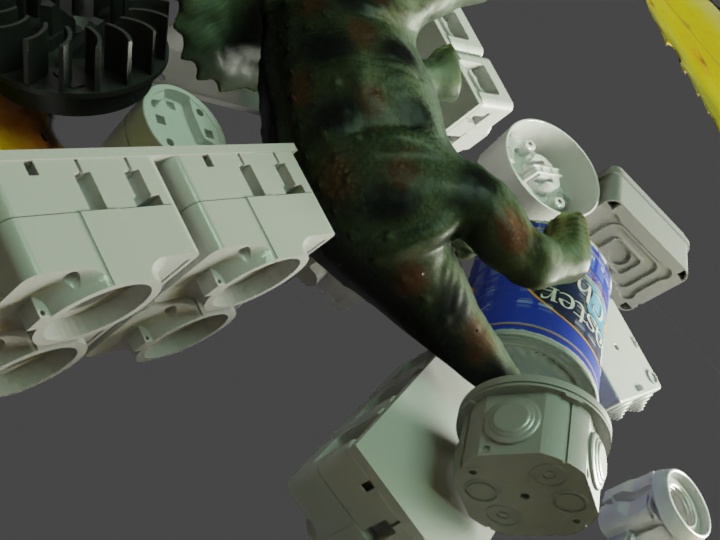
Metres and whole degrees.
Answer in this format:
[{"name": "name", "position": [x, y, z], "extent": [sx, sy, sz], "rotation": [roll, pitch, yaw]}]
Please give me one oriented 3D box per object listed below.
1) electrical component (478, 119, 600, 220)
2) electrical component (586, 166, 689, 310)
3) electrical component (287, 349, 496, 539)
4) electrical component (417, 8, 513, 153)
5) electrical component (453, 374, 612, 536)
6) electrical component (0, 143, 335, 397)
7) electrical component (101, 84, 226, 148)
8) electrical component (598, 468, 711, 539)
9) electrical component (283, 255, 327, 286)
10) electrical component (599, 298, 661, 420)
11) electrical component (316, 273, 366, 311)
[{"name": "electrical component", "position": [0.150, -0.078, 0.918], "extent": [0.099, 0.064, 0.099], "rotation": [33, 38, -30]}, {"name": "electrical component", "position": [0.235, -0.029, 0.969], "extent": [0.113, 0.078, 0.057], "rotation": [42, 37, -19]}, {"name": "electrical component", "position": [0.034, 0.110, 0.601], "extent": [0.089, 0.062, 0.150], "rotation": [54, 33, -1]}, {"name": "electrical component", "position": [0.043, -0.163, 0.836], "extent": [0.062, 0.089, 0.150], "rotation": [-5, 65, -53]}, {"name": "electrical component", "position": [0.087, 0.095, 0.549], "extent": [0.080, 0.080, 0.051], "rotation": [40, 41, -21]}, {"name": "electrical component", "position": [-0.108, -0.001, 0.482], "extent": [0.186, 0.105, 0.060], "rotation": [-11, 70, -55]}, {"name": "electrical component", "position": [-0.110, -0.066, 0.592], "extent": [0.055, 0.047, 0.055], "rotation": [32, 39, -30]}, {"name": "electrical component", "position": [0.212, 0.177, 0.771], "extent": [0.058, 0.057, 0.078], "rotation": [50, 33, -7]}, {"name": "electrical component", "position": [-0.036, -0.029, 0.656], "extent": [0.066, 0.048, 0.055], "rotation": [51, 40, -6]}, {"name": "electrical component", "position": [0.182, 0.071, 0.839], "extent": [0.100, 0.048, 0.099], "rotation": [-4, 63, -53]}, {"name": "electrical component", "position": [0.000, 0.000, 0.673], "extent": [0.040, 0.046, 0.040], "rotation": [32, 39, -30]}]
